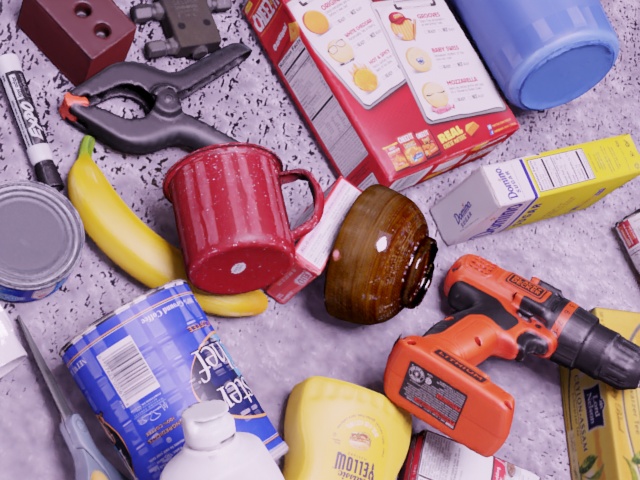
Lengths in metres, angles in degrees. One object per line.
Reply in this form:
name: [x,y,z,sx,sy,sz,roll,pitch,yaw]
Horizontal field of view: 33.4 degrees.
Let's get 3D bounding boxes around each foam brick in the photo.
foam brick: [-0.194,-0.170,0.851,0.078,0.051,0.052,46,57,-1]

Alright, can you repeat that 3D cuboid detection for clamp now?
clamp: [-0.119,-0.098,0.862,0.171,0.039,0.120,-12,69,-23]

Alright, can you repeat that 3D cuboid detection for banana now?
banana: [-0.127,0.001,0.815,0.198,0.037,0.069,44,58,-2]

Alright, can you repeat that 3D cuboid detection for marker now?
marker: [-0.222,-0.087,0.820,0.020,0.020,0.121,-15,75,-30]

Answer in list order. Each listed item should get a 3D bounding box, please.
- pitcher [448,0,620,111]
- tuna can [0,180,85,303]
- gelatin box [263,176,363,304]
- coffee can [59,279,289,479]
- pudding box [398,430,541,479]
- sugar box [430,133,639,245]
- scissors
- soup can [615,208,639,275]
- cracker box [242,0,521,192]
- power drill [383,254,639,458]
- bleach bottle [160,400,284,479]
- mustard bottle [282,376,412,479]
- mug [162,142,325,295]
pitcher: [0.172,-0.247,0.975,0.149,0.145,0.243,-2,57,-35]
tuna can: [-0.217,0.001,0.775,0.086,0.034,0.086,10,64,-21]
gelatin box: [-0.006,0.001,0.850,0.030,0.073,0.089,36,58,-8]
coffee can: [-0.101,0.113,0.739,0.102,0.103,0.140,-28,82,-32]
pudding box: [0.113,0.210,0.836,0.113,0.039,0.090,23,61,-12]
sugar box: [0.195,-0.045,0.955,0.175,0.093,0.048,-17,76,-29]
scissors: [-0.157,0.144,0.742,0.016,0.096,0.202,-35,53,6]
soup can: [0.331,0.016,1.006,0.068,0.069,0.102,-16,75,-30]
cracker box: [0.054,-0.152,0.948,0.163,0.072,0.214,-24,79,-33]
power drill: [0.150,0.093,0.835,0.185,0.057,0.187,28,33,23]
bleach bottle: [-0.060,0.221,0.660,0.102,0.068,0.251,-17,109,-30]
mustard bottle: [0.008,0.202,0.778,0.096,0.058,0.191,24,60,-20]
mug: [-0.053,-0.016,0.784,0.117,0.093,0.081,-16,61,3]
